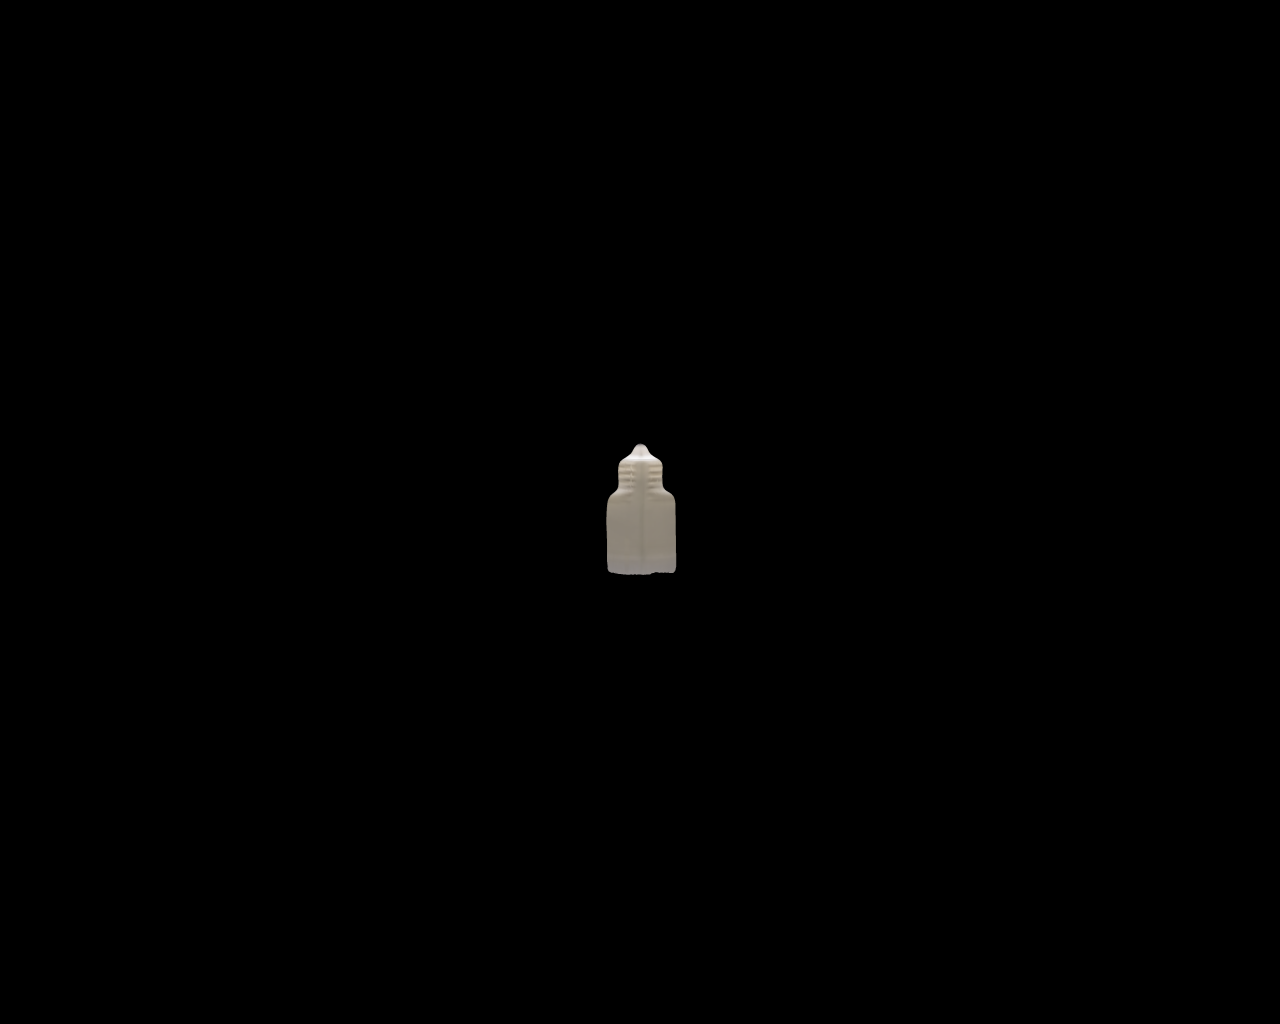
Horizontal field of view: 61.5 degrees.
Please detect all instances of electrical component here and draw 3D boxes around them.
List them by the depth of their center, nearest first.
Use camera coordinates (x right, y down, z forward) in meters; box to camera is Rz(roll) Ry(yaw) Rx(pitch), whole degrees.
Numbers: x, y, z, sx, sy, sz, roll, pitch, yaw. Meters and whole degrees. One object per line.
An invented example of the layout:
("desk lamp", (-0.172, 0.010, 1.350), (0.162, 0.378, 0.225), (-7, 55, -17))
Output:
("electrical component", (0.001, -0.003, 0.650), (0.043, 0.081, 0.043), (0, 4, 0))
